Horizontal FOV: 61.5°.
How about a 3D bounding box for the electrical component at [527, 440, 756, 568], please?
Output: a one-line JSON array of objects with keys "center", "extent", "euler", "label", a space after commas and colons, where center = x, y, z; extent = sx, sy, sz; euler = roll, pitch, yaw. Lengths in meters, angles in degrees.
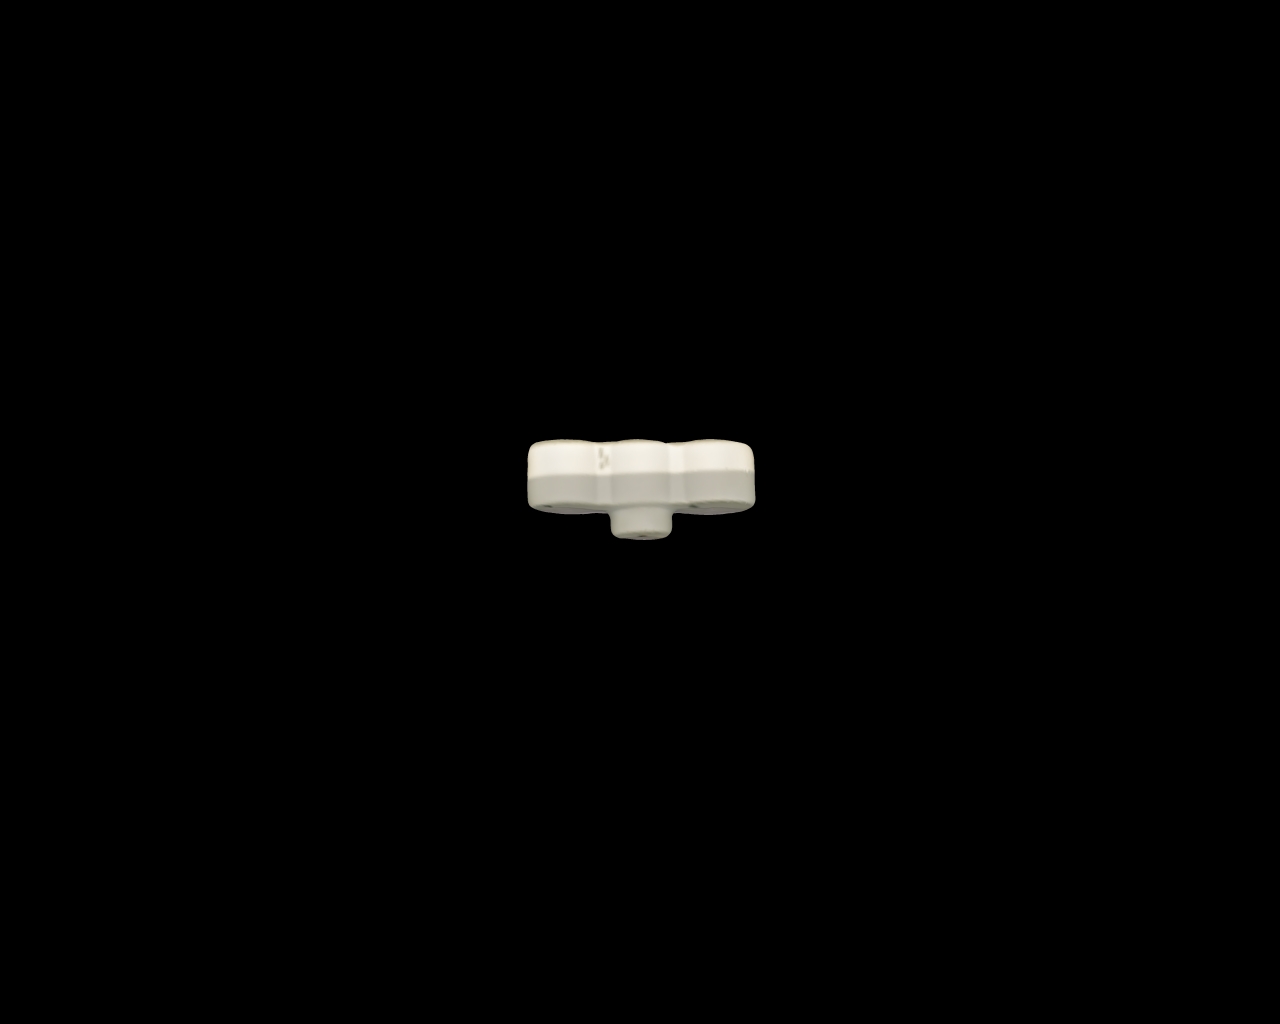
[{"center": [0.001, -0.003, 0.650], "extent": [0.138, 0.073, 0.052], "euler": [0, -9, 0], "label": "electrical component"}]
